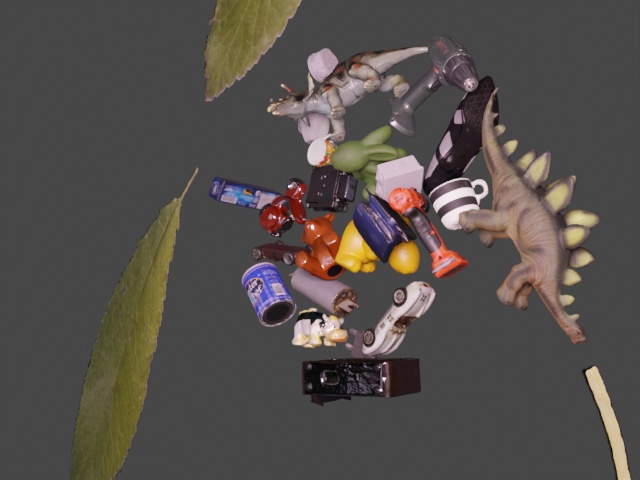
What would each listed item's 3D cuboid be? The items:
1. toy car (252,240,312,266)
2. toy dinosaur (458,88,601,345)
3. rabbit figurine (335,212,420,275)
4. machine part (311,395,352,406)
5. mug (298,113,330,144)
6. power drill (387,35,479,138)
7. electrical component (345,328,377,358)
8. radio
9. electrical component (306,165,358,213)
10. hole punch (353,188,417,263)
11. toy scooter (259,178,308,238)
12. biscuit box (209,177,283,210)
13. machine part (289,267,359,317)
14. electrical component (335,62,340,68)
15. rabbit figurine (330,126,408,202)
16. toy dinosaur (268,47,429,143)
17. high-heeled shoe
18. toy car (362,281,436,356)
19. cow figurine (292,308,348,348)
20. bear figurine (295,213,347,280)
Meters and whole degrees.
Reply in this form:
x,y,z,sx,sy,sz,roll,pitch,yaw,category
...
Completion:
x,y,z,sx,sy,sz,roll,pitch,yaw,category
-0.094,0.037,1.418,0.202,0.089,0.053,7,106,47,toy car
0.355,-0.047,0.935,0.198,0.105,0.471,-34,66,29,toy dinosaur
0.144,0.013,1.165,0.173,0.121,0.162,21,87,34,rabbit figurine
0.032,0.339,1.241,0.139,0.039,0.084,-37,63,34,machine part
-0.022,-0.309,1.434,0.110,0.081,0.107,-7,82,44,mug
0.230,-0.314,1.117,0.207,0.086,0.232,-52,26,39,power drill
0.096,0.235,1.205,0.094,0.021,0.063,17,93,49,electrical component
0.079,0.280,1.106,0.230,0.131,0.073,-11,75,36,radio
0.032,-0.128,1.338,0.134,0.058,0.115,2,81,45,electrical component
0.118,-0.023,1.066,0.092,0.115,0.142,-38,68,13,hole punch
-0.089,-0.069,1.453,0.184,0.075,0.135,-45,52,25,toy scooter
-0.204,-0.124,1.494,0.063,0.202,0.059,30,104,49,biscuit box
0.008,0.119,1.293,0.243,0.079,0.079,26,100,49,machine part
0.069,-0.417,1.384,0.119,0.047,0.075,-43,52,35,electrical component
0.108,-0.169,1.183,0.159,0.170,0.121,-35,57,38,rabbit figurine
0.076,-0.376,1.284,0.405,0.131,0.192,-31,58,9,toy dinosaur
0.283,-0.204,1.099,0.248,0.086,0.145,-65,8,-13,high-heeled shoe
0.160,0.168,1.112,0.201,0.073,0.056,-58,44,21,toy car
0.005,0.207,1.282,0.167,0.068,0.098,-17,62,47,cow figurine
-0.001,-0.001,1.280,0.120,0.131,0.196,-34,45,12,bear figurine
